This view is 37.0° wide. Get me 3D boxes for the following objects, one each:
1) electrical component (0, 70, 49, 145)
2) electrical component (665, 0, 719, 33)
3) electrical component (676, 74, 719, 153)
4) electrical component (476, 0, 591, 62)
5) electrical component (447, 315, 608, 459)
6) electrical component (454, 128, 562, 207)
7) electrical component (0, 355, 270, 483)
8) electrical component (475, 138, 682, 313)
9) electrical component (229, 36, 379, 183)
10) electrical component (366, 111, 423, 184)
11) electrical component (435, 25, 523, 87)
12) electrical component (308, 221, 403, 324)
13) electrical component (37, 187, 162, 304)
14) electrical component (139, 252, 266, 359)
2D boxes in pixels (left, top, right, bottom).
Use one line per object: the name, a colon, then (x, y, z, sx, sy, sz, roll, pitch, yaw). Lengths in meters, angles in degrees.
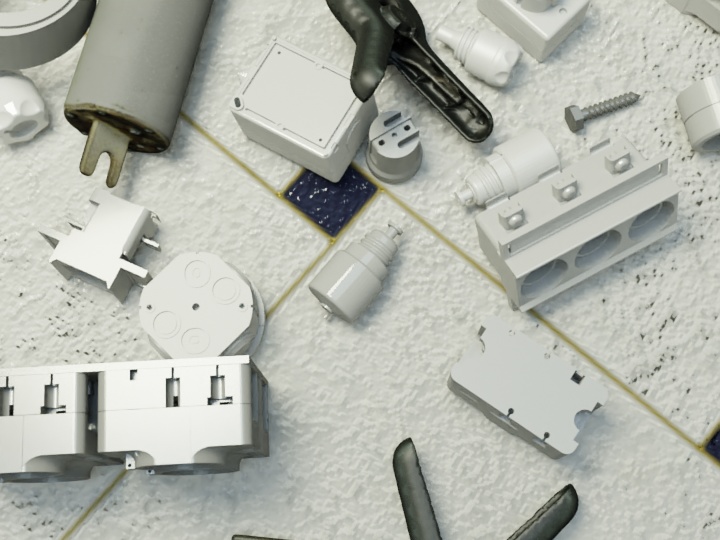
electrical component: (-0.251, -0.124, 0.761, 0.043, 0.043, 0.062, -30, 76, -6)
electrical component: (0.278, -0.256, 0.771, 0.089, 0.061, 0.150, 42, 80, 11)
electrical component: (0.287, -0.135, 0.745, 0.138, 0.052, 0.073, -13, 76, -2)
electrical component: (0.123, -0.196, 0.752, 0.066, 0.076, 0.047, 44, 81, 11)
electrical component: (0.106, 0.077, 0.694, 0.089, 0.055, 0.050, 34, 79, 9)
electrical component: (0.102, -0.066, 0.739, 0.078, 0.040, 0.040, -28, 77, -5)
electrical component: (-0.155, 0.096, 0.670, 0.186, 0.105, 0.060, -3, 76, 1)
electrical component: (0.143, -0.033, 0.716, 0.121, 0.078, 0.063, -28, 55, -5)
electrical component: (-0.043, -0.112, 0.747, 0.096, 0.061, 0.061, 29, 80, 14)
electrical component: (0.024, -0.085, 0.743, 0.040, 0.046, 0.040, 0, 76, 1)
electrical component: (0.083, -0.156, 0.765, 0.061, 0.035, 0.035, 28, 78, 11)
electrical component: (0.000, 0.000, 0.725, 0.040, 0.040, 0.078, 39, 79, 10)
electrical component: (-0.172, -0.018, 0.733, 0.081, 0.042, 0.063, 23, 74, 6)
electrical component: (-0.105, 0.030, 0.714, 0.080, 0.051, 0.080, 0, 76, 1)
